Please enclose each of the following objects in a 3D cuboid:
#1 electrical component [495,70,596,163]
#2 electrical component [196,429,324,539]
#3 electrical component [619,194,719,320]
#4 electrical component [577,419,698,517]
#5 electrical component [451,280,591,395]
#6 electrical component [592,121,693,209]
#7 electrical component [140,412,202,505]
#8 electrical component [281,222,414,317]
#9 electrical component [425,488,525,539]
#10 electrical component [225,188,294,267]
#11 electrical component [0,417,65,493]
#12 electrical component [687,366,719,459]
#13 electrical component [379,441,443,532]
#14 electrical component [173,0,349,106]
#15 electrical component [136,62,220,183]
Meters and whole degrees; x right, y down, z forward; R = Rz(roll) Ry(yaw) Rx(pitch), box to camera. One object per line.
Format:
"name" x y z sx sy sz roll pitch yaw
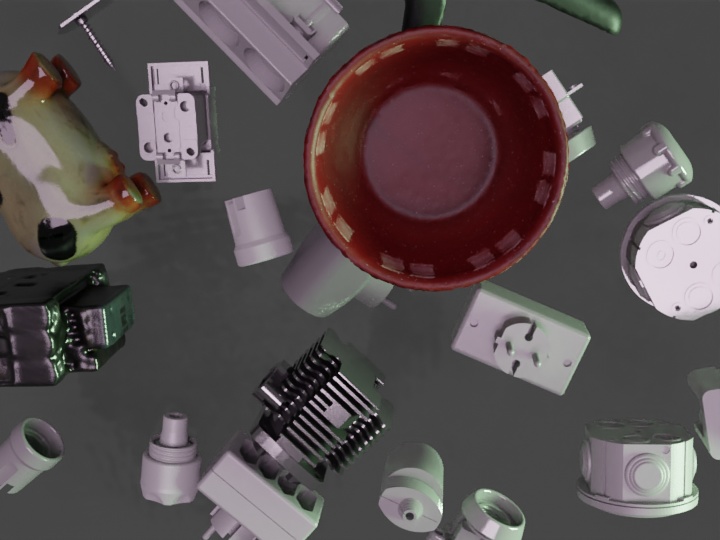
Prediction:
"electrical component" 0.123 -0.094 0.706 0.066 0.048 0.055 -34 90 11
"electrical component" -0.083 0.174 0.778 0.083 0.047 0.075 40 102 -4
"electrical component" 0.216 -0.008 0.713 0.080 0.051 0.080 1 102 5
"electrical component" 0.189 0.134 0.731 0.080 0.080 0.051 0 96 5
"electrical component" 0.108 0.049 0.721 0.083 0.075 0.047 23 103 0
"electrical component" 0.183 -0.064 0.708 0.062 0.048 0.048 -35 97 17
"electrical component" -0.135 0.134 0.777 0.043 0.043 0.062 7 101 3
"electrical component" 0.000 0.000 0.735 0.079 0.043 0.077 33 116 -19
"electrical component" 0.087 0.191 0.769 0.066 0.048 0.055 28 110 -1
"electrical component" -0.071 -0.029 0.739 0.040 0.040 0.046 -15 95 8
"electrical component" -0.247 0.137 0.789 0.046 0.040 0.040 -41 96 17
"electrical component" 0.275 0.092 0.726 0.089 0.055 0.050 -10 101 7
"electrical component" 0.036 0.154 0.747 0.043 0.081 0.043 1 102 5
"electrical component" -0.071 -0.176 0.692 0.121 0.079 0.063 45 72 -5
"electrical component" -0.121 -0.097 0.717 0.042 0.064 0.081 -2 101 4
